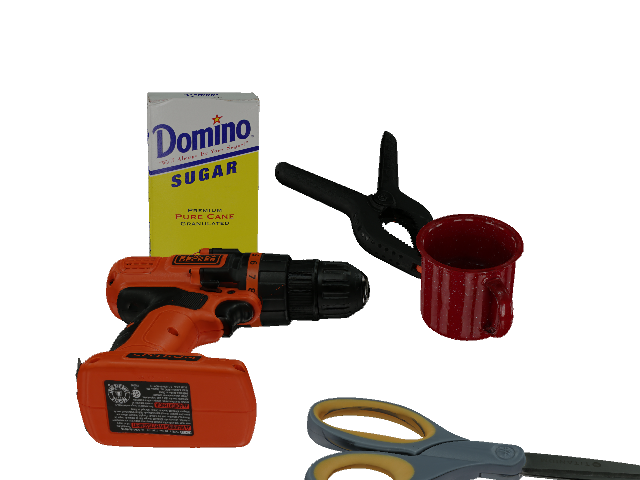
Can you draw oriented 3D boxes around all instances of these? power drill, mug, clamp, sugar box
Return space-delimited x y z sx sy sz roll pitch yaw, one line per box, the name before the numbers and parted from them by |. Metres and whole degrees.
power drill | -0.064 0.061 0.684 0.184 0.057 0.187 -2 21 7
mug | 0.135 0.040 0.939 0.093 0.081 0.117 -15 35 -19
clamp | 0.054 -0.037 1.200 0.164 0.210 0.036 -14 -37 -23
sugar box | -0.099 -0.035 0.901 0.093 0.176 0.048 -2 16 -11

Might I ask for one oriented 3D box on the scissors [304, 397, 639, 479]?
scissors | 0.080 0.120 0.534 0.202 0.016 0.096 11 28 22
